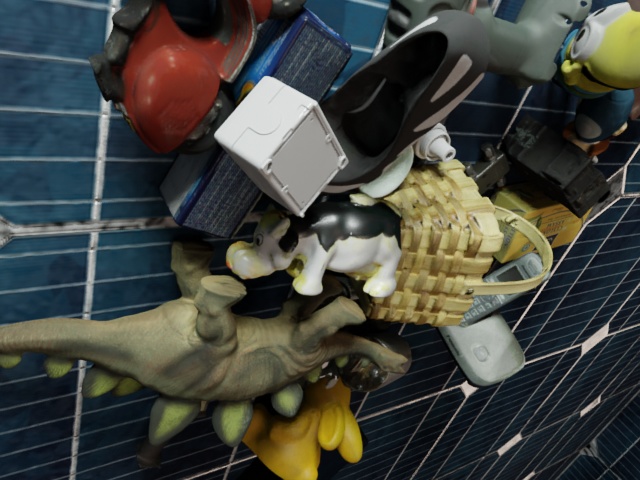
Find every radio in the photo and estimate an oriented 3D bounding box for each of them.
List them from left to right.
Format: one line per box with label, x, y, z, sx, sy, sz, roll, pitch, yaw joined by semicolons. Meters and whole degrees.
radio;-0.031;0.388;0.937;0.229;0.073;0.131;-46;141;11

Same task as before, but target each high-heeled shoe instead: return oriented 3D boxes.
high-heeled shoe;0.025;-0.090;0.439;0.249;0.086;0.145;-34;180;22

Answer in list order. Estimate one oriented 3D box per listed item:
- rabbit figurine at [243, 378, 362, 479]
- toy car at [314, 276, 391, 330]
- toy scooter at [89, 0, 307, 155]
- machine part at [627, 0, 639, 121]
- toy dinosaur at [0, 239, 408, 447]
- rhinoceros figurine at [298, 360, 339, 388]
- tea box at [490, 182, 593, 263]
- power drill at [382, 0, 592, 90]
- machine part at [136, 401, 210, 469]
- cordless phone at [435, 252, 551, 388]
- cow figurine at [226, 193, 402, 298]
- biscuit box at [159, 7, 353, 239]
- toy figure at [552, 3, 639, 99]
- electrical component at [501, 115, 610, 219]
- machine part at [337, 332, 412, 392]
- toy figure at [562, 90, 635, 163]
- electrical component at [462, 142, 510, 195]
rabbit figurine;-0.014;0.259;0.785;0.121;0.163;0.173;43;78;-39
toy car;0.048;0.083;0.720;0.201;0.056;0.073;2;133;-38
toy scooter;-0.098;-0.150;0.368;0.135;0.075;0.184;23;108;-48
machine part;0.433;-0.247;0.704;0.179;0.056;0.179;-21;136;-21
toy dinosaur;-0.122;0.109;0.536;0.471;0.105;0.198;14;109;-21
rhinoceros figurine;-0.046;0.172;0.716;0.190;0.073;0.112;-5;128;-35
tea box;0.327;-0.035;0.813;0.169;0.068;0.098;-14;134;-29
power drill;0.155;-0.215;0.499;0.207;0.086;0.231;-12;136;-34
machine part;-0.192;0.237;0.694;0.084;0.039;0.139;11;118;-53
cordless phone;0.269;0.115;0.781;0.184;0.147;0.088;-36;154;20
cow figurine;-0.001;-0.001;0.507;0.167;0.068;0.098;5;109;-24
biscuit box;-0.058;-0.099;0.459;0.062;0.059;0.202;19;115;-45
toy figure;0.308;-0.196;0.579;0.180;0.089;0.082;-16;122;-76
electrical component;0.314;-0.092;0.713;0.058;0.115;0.134;-47;139;13
machine part;0.082;0.172;0.772;0.079;0.079;0.243;-46;162;8
toy figure;0.359;-0.147;0.713;0.058;0.064;0.154;-10;155;-2
electrical component;0.220;-0.088;0.715;0.063;0.021;0.094;-43;142;5
